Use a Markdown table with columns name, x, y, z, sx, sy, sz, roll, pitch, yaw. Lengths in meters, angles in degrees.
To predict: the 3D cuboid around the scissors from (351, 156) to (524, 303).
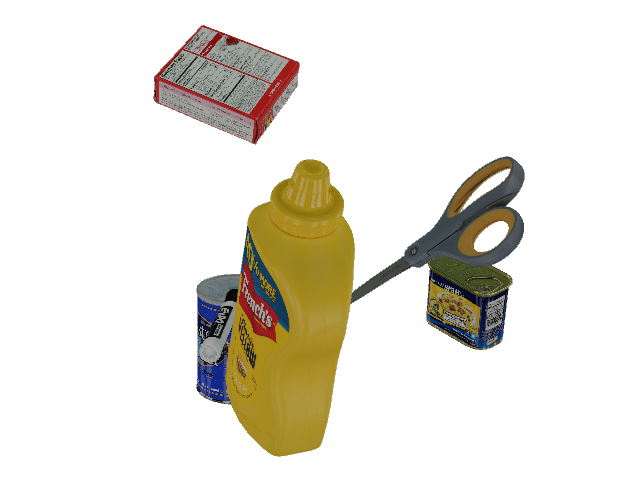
| name | x | y | z | sx | sy | sz | roll | pitch | yaw |
| --- | --- | --- | --- | --- | --- | --- | --- | --- | --- |
| scissors | 0.086 | 0.018 | 0.829 | 0.016 | 0.202 | 0.096 | 31 | 25 | -31 |

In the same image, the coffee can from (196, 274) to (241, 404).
| name | x | y | z | sx | sy | sz | roll | pitch | yaw |
| --- | --- | --- | --- | --- | --- | --- | --- | --- | --- |
| coffee can | -0.109 | 0.126 | 1.379 | 0.103 | 0.140 | 0.103 | 2 | 18 | -1 |

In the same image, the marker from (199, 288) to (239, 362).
| name | x | y | z | sx | sy | sz | roll | pitch | yaw |
| --- | --- | --- | --- | --- | --- | --- | --- | --- | --- |
| marker | -0.090 | 0.076 | 0.993 | 0.020 | 0.020 | 0.121 | 0 | 22 | 8 |

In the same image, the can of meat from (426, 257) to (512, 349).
| name | x | y | z | sx | sy | sz | roll | pitch | yaw |
| --- | --- | --- | --- | --- | --- | --- | --- | --- | --- |
| can of meat | 0.172 | 0.070 | 1.255 | 0.057 | 0.084 | 0.102 | -23 | 38 | -35 |

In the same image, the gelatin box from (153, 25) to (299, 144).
| name | x | y | z | sx | sy | sz | roll | pitch | yaw |
| --- | --- | --- | --- | --- | --- | --- | --- | --- | --- |
| gelatin box | -0.071 | -0.119 | 0.811 | 0.089 | 0.073 | 0.030 | 23 | -39 | 11 |

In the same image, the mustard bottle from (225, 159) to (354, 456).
| name | x | y | z | sx | sy | sz | roll | pitch | yaw |
| --- | --- | --- | --- | --- | --- | --- | --- | --- | --- |
| mustard bottle | -0.017 | 0.034 | 0.634 | 0.058 | 0.192 | 0.096 | -6 | 42 | -20 |
